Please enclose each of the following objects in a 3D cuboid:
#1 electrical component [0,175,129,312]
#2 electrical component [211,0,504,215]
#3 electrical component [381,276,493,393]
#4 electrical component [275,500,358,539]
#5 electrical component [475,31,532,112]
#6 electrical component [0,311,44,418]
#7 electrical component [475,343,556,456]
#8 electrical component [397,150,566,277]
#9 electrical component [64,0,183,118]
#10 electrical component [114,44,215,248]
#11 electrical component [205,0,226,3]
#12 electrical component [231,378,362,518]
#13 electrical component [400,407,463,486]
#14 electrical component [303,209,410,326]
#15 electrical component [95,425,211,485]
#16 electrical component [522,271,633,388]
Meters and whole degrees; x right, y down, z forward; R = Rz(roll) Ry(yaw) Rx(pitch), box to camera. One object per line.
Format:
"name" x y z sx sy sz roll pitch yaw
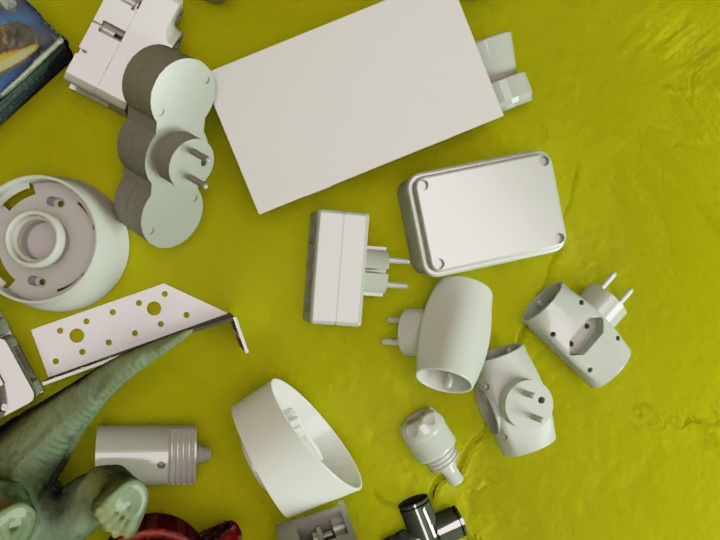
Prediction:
"electrical component" -0.222 -0.020 0.769 0.099 0.064 0.099 0 87 3
"electrical component" -0.005 -0.124 0.784 0.186 0.060 0.105 -22 94 0
"electrical component" 0.054 0.048 0.808 0.079 0.043 0.077 2 60 26
"electrical component" -0.010 0.272 0.744 0.060 0.105 0.186 -16 113 -7
"electrical component" 0.104 -0.149 0.823 0.045 0.045 0.055 -22 94 -9
"electrical component" -0.298 0.043 0.744 0.089 0.062 0.150 -28 95 -9
"electrical component" 0.120 0.099 0.808 0.044 0.079 0.077 -20 93 -10
"electrical component" 0.092 -0.042 0.814 0.113 0.057 0.078 -12 92 -10
"electrical component" -0.165 -0.160 0.773 0.056 0.050 0.089 27 86 -8
"electrical component" -0.127 -0.079 0.743 0.052 0.074 0.138 -13 123 -42
"electrical component" -0.113 -0.229 0.781 0.055 0.055 0.047 25 82 -9
"electrical component" -0.048 0.126 0.771 0.064 0.099 0.099 -28 95 -2
"electrical component" 0.058 0.137 0.820 0.035 0.035 0.061 -34 98 -8
"electrical component" 0.000 0.000 0.803 0.076 0.047 0.083 4 89 -10
"electrical component" -0.149 0.134 0.779 0.081 0.043 0.043 1 90 -10
"electrical component" 0.180 0.037 0.836 0.077 0.043 0.079 44 83 -7
